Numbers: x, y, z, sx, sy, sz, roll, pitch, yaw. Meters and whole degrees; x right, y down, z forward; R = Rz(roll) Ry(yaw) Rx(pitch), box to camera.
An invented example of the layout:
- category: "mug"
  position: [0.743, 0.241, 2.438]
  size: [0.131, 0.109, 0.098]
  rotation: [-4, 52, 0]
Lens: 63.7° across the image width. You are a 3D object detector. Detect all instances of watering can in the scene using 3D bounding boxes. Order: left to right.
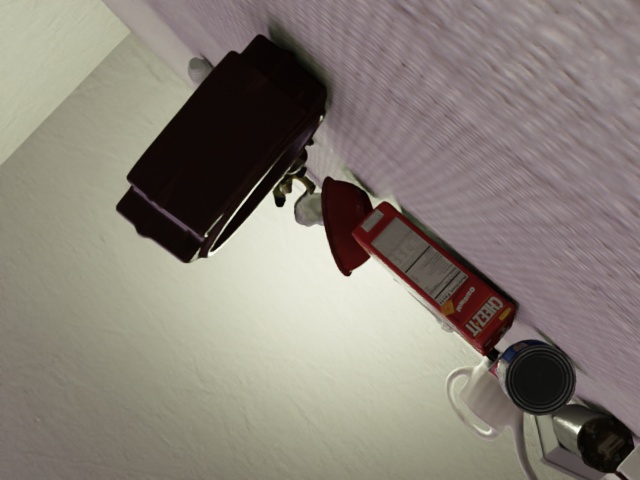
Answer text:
- category: "watering can"
  position: [0.506, 0.469, 1.426]
  size: [0.103, 0.222, 0.353]
  rotation: [16, -161, -48]

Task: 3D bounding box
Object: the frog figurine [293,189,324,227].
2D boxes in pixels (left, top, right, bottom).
- category: "frog figurine"
  position: [0.005, -0.078, 1.540]
  size: [0.160, 0.120, 0.140]
  rotation: [34, -148, 7]

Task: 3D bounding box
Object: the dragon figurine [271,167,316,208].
- category: "dragon figurine"
  position: [-0.139, -0.226, 1.339]
  size: [0.247, 0.122, 0.402]
  rotation: [53, 176, 36]
